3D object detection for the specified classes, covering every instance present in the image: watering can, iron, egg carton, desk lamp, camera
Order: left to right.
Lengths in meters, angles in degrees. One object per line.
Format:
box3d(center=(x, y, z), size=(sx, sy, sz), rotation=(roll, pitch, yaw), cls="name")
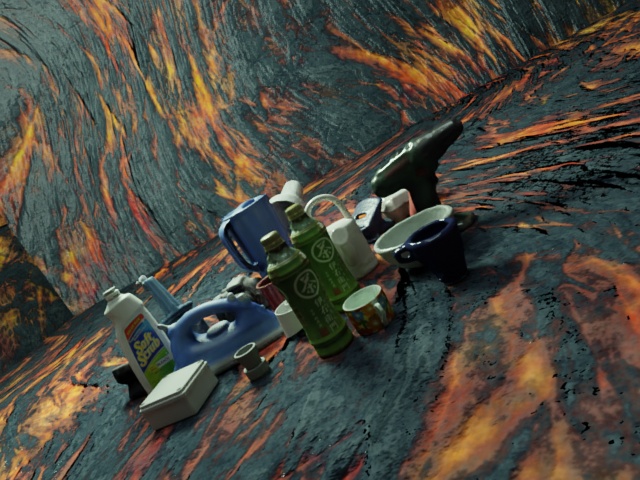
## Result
box3d(center=(-0.202, 0.180, 1.176), size=(0.258, 0.141, 0.118), rotation=(-29, 12, 7), cls="iron")
box3d(center=(-0.202, 0.154, 1.385), size=(0.143, 0.101, 0.137), rotation=(-28, 12, 13), cls="camera")
box3d(center=(-0.054, -0.057, 1.618), size=(0.117, 0.214, 0.203), rotation=(-26, 13, 23), cls="desk lamp")
box3d(center=(0.041, -0.009, 1.230), size=(0.101, 0.194, 0.172), rotation=(-35, 13, -21), cls="watering can")
box3d(center=(0.227, -0.107, 1.484), size=(0.150, 0.069, 0.107), rotation=(-32, 12, -5), cls="egg carton")

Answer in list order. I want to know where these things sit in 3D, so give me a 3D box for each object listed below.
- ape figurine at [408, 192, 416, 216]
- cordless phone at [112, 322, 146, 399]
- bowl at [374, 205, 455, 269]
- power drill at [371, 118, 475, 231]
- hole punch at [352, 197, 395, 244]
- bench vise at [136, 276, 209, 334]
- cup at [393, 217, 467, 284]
box3d(center=(0.235, -0.086, 1.321), size=(0.076, 0.092, 0.078), rotation=(-24, 13, 28), cls="ape figurine")
box3d(center=(-0.422, 0.256, 1.302), size=(0.147, 0.185, 0.094), rotation=(-25, 13, 24), cls="cordless phone")
box3d(center=(0.191, 0.005, 1.091), size=(0.167, 0.075, 0.167), rotation=(-29, 12, 7), cls="bowl")
box3d(center=(0.225, -0.112, 1.162), size=(0.229, 0.208, 0.076), rotation=(-23, 14, 34), cls="power drill")
box3d(center=(0.119, -0.048, 1.453), size=(0.101, 0.091, 0.108), rotation=(-38, 14, -32), cls="hole punch")
box3d(center=(-0.347, 0.168, 1.395), size=(0.206, 0.220, 0.122), rotation=(-22, 15, 37), cls="bench vise")
box3d(center=(0.189, 0.029, 0.945), size=(0.117, 0.095, 0.092), rotation=(-28, 12, 15), cls="cup")
